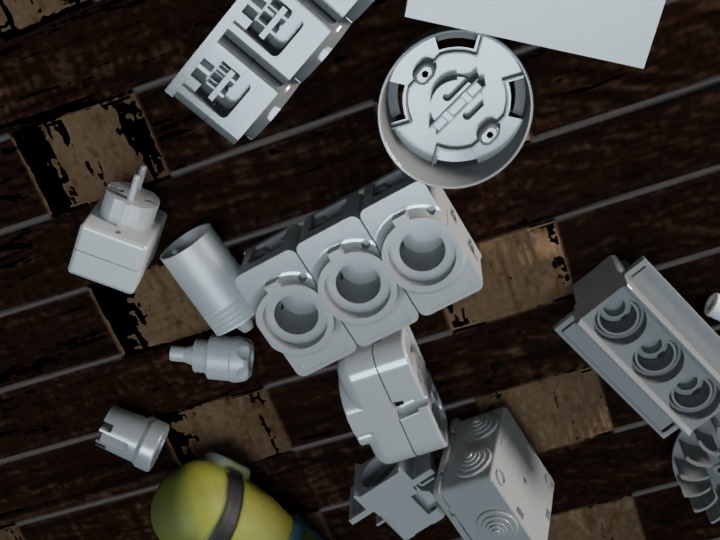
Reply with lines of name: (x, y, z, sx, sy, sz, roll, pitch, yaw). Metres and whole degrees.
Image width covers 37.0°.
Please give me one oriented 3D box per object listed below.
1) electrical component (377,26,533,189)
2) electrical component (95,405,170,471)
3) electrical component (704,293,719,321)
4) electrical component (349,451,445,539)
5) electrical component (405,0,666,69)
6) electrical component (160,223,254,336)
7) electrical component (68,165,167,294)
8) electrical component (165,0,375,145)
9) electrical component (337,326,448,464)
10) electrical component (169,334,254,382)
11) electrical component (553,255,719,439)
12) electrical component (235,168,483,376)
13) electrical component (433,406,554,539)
electrical component: (0.062, -0.109, 0.698, 0.099, 0.064, 0.099, 1, 114, 3)
electrical component: (-0.177, 0.130, 0.837, 0.046, 0.040, 0.040, 24, 114, 0)
electrical component: (0.276, 0.036, 0.763, 0.062, 0.043, 0.043, 23, 114, -5)
electrical component: (0.033, 0.172, 0.842, 0.081, 0.042, 0.063, -36, 111, 18)
electrical component: (0.110, -0.189, 0.660, 0.150, 0.061, 0.089, 12, 115, -2)
electrical component: (-0.103, 0.011, 0.775, 0.043, 0.043, 0.081, -28, 110, 15)
electrical component: (-0.162, -0.036, 0.745, 0.047, 0.065, 0.076, 20, 114, -6)
electrical component: (-0.044, -0.157, 0.668, 0.062, 0.089, 0.150, 39, 111, -13)
electrical component: (0.022, 0.093, 0.799, 0.059, 0.053, 0.095, -19, 112, 12)
electrical component: (-0.112, 0.065, 0.805, 0.061, 0.035, 0.035, 5, 115, 4)
electrical component: (0.206, 0.051, 0.763, 0.079, 0.063, 0.121, -41, 106, 19)
electrical component: (0.000, 0.000, 0.753, 0.150, 0.061, 0.089, -27, 110, 15)
electrical component: (0.103, 0.162, 0.802, 0.048, 0.099, 0.099, -23, 112, 27)
